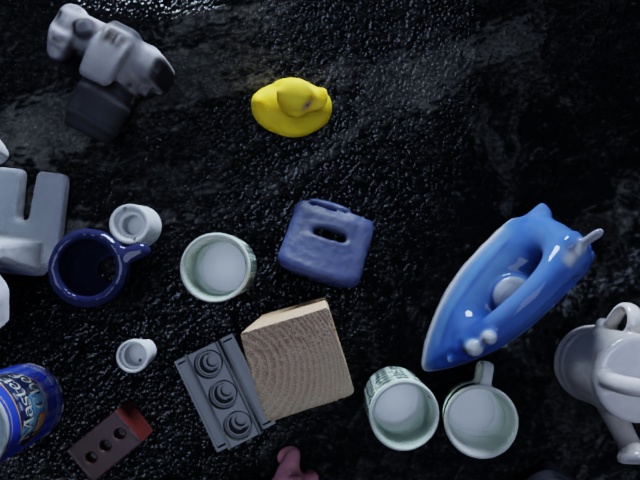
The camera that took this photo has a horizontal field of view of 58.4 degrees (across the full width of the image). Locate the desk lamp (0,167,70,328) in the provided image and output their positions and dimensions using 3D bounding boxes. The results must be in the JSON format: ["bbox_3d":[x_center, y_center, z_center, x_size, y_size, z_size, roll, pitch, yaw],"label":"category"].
[{"bbox_3d":[-0.386,0.005,0.641,0.118,0.213,0.203,5,87,0],"label":"desk lamp"}]

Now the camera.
[{"bbox_3d":[-0.277,-0.200,0.709,0.143,0.101,0.137,26,87,1],"label":"camera"}]

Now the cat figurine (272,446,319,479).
[{"bbox_3d":[-0.061,0.321,0.679,0.128,0.117,0.067,-44,88,-2],"label":"cat figurine"}]

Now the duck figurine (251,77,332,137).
[{"bbox_3d":[-0.036,-0.175,0.719,0.104,0.086,0.077,0,87,-1],"label":"duck figurine"}]

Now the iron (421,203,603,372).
[{"bbox_3d":[0.226,0.074,0.684,0.118,0.141,0.258,44,87,2],"label":"iron"}]

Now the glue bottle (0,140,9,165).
[{"bbox_3d":[-0.440,-0.106,0.666,0.078,0.173,0.037,-38,88,-2],"label":"glue bottle"}]

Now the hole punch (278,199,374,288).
[{"bbox_3d":[0.007,0.003,0.709,0.108,0.091,0.101,17,87,0],"label":"hole punch"}]

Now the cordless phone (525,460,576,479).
[{"bbox_3d":[0.308,0.343,0.651,0.147,0.185,0.094,33,87,1],"label":"cordless phone"}]

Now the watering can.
[{"bbox_3d":[0.358,0.164,0.655,0.101,0.194,0.173,-19,87,-1],"label":"watering can"}]

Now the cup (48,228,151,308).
[{"bbox_3d":[-0.256,0.030,0.702,0.118,0.095,0.092,-20,88,-2],"label":"cup"}]
